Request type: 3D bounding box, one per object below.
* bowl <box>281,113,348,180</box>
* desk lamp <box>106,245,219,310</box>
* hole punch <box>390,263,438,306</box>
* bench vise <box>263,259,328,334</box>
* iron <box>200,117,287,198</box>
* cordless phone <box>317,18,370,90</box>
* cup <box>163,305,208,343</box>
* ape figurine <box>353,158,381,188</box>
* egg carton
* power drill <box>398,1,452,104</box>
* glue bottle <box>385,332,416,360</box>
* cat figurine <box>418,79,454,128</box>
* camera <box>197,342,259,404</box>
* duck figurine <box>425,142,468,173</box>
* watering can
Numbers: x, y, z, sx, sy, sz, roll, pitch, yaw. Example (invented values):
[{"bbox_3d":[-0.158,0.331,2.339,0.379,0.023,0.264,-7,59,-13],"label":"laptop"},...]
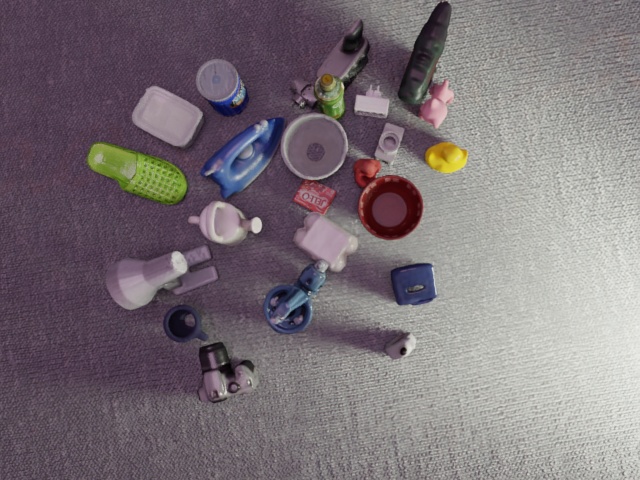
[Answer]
[{"bbox_3d":[-0.012,-0.229,1.437,0.167,0.075,0.167,0,86,4],"label":"bowl"},{"bbox_3d":[-0.374,0.079,1.369,0.203,0.213,0.118,-21,85,2],"label":"desk lamp"},{"bbox_3d":[0.231,0.109,1.392,0.108,0.091,0.101,-13,85,3],"label":"hole punch"},{"bbox_3d":[-0.065,0.129,1.344,0.121,0.220,0.207,19,88,5],"label":"bench vise"},{"bbox_3d":[-0.185,-0.229,1.414,0.118,0.141,0.258,44,90,5],"label":"iron"},{"bbox_3d":[0.056,-0.456,1.393,0.094,0.185,0.147,34,89,5],"label":"cordless phone"},{"bbox_3d":[-0.318,0.211,1.417,0.117,0.095,0.092,30,89,5],"label":"cup"},{"bbox_3d":[0.117,-0.172,1.417,0.078,0.092,0.076,-33,85,1],"label":"ape figurine"},{"bbox_3d":[0.013,0.005,1.423,0.150,0.069,0.107,33,89,5],"label":"egg carton"},{"bbox_3d":[0.246,-0.423,1.367,0.075,0.208,0.230,21,88,5],"label":"power drill"},{"bbox_3d":[0.193,0.253,1.343,0.078,0.173,0.037,-37,84,1],"label":"glue bottle"},{"bbox_3d":[0.286,-0.333,1.404,0.067,0.118,0.128,24,88,5],"label":"cat figurine"},{"bbox_3d":[-0.238,0.319,1.402,0.143,0.101,0.137,-15,85,3],"label":"camera"},{"bbox_3d":[0.314,-0.209,1.410,0.104,0.086,0.077,4,86,4],"label":"duck figurine"},{"bbox_3d":[-0.230,-0.044,1.378,0.173,0.194,0.101,-17,85,3],"label":"watering can"}]
